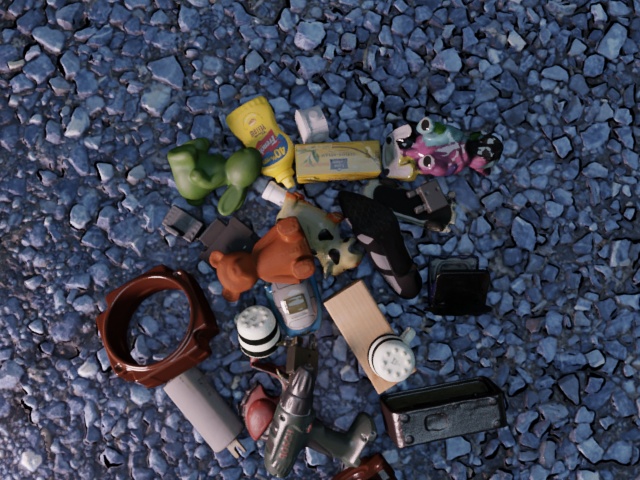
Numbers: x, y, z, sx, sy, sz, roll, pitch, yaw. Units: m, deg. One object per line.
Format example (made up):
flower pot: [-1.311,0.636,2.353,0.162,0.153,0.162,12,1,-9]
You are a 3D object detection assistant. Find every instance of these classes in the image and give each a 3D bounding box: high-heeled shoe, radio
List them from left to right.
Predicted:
high-heeled shoe: [0.119,0.012,1.095,0.086,0.145,0.249,-34,71,-18]
radio: [0.241,0.334,1.057,0.230,0.131,0.073,-12,89,-1]

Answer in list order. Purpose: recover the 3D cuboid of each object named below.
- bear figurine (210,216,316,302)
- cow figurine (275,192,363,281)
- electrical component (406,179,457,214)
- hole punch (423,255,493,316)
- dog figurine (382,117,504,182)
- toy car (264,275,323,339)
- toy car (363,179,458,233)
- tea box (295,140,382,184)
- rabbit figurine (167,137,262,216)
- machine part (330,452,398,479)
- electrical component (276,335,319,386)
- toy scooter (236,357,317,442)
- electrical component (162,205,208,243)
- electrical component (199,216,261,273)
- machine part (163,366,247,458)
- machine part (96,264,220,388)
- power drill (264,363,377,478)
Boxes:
bear figurine: [-0.112,0.040,1.005,0.196,0.132,0.120,-17,86,0]
cow figurine: [-0.002,-0.003,1.086,0.195,0.085,0.127,29,105,8]
electrical component: [0.224,-0.090,1.078,0.094,0.021,0.063,-22,83,-7]
hole punch: [0.278,0.091,1.101,0.142,0.092,0.115,-1,118,-4]
dog figurine: [0.260,-0.175,1.101,0.219,0.192,0.108,0,84,-35]
toy car: [-0.052,0.120,1.076,0.109,0.103,0.161,-16,86,-1]
toy car: [0.187,-0.071,1.113,0.202,0.056,0.073,17,81,-2]
tea box: [0.035,-0.157,1.091,0.170,0.098,0.068,-4,87,0]
rabbit figurine: [-0.196,-0.128,1.067,0.170,0.121,0.159,-7,101,9]
machine part: [0.069,0.481,1.031,0.179,0.179,0.056,-35,85,-2]
electrical component: [-0.045,0.236,1.055,0.078,0.045,0.102,18,60,-38]
toy scooter: [-0.107,0.303,1.080,0.135,0.075,0.184,35,84,0]
electrical component: [-0.272,-0.032,1.069,0.075,0.119,0.047,33,87,3]
electrical component: [-0.179,0.019,1.100,0.134,0.058,0.115,39,85,0]
machine part: [-0.231,0.333,1.074,0.079,0.079,0.243,-39,88,-2]
machine part: [-0.315,0.164,1.043,0.201,0.087,0.201,-29,67,-2]
power drill: [0.006,0.355,1.029,0.207,0.086,0.232,20,101,-31]
